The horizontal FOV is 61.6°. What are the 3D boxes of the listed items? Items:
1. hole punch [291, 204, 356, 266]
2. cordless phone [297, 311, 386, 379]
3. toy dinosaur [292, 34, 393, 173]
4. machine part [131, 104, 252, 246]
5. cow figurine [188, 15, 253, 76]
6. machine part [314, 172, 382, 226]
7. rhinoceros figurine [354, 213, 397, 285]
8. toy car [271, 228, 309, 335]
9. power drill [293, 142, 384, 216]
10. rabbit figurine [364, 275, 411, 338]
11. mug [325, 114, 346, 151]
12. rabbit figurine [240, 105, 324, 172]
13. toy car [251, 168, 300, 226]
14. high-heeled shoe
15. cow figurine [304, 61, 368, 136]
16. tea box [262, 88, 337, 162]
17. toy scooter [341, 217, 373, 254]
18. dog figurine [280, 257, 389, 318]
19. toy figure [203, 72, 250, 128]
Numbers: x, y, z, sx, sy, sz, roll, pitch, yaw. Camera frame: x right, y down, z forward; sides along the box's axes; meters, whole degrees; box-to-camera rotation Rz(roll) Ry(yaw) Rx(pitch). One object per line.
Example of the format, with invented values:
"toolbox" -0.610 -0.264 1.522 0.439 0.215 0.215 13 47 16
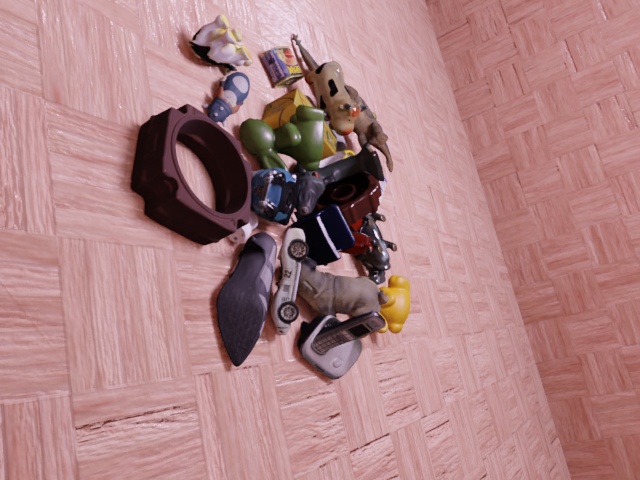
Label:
"hole punch" -0.002 -0.003 1.150 0.142 0.116 0.092 60 32 -10
"cordless phone" 0.062 0.196 1.065 0.146 0.184 0.089 46 32 -36
"toy dinosaur" 0.070 -0.379 1.506 0.471 0.105 0.199 51 15 -17
"machine part" -0.206 -0.109 0.903 0.201 0.087 0.201 36 43 -47
"cow figurine" -0.199 -0.384 1.101 0.068 0.098 0.167 67 10 8
"machine part" 0.055 -0.099 1.250 0.179 0.180 0.056 -73 150 -48
"rhinoceros figurine" 0.131 0.022 1.374 0.073 0.112 0.190 -19 95 -45
"toy car" -0.059 0.078 1.007 0.073 0.056 0.201 122 -23 -79
"power drill" 0.034 -0.135 1.186 0.232 0.207 0.085 -109 175 -61
"rabbit figurine" 0.125 0.156 1.303 0.173 0.122 0.162 29 56 -31
"mug" 0.019 -0.271 1.405 0.109 0.081 0.107 55 18 -68
"rabbit figurine" -0.086 -0.205 1.139 0.121 0.170 0.159 -149 -119 -75
"toy car" -0.106 -0.090 1.039 0.161 0.103 0.109 -4 108 -74
"high-heeled shoe" -0.124 0.100 0.959 0.145 0.086 0.248 80 19 -75
"cow figurine" 0.042 -0.344 1.313 0.085 0.127 0.195 -3 73 -38
"tea box" -0.045 -0.259 1.262 0.169 0.098 0.068 45 36 -34
"toy scooter" 0.069 -0.020 1.269 0.184 0.135 0.075 -61 163 -50
"dog figurine" 0.030 0.094 1.099 0.190 0.172 0.121 52 22 -42
"toy figure" -0.186 -0.289 1.085 0.064 0.057 0.154 21 44 -4
